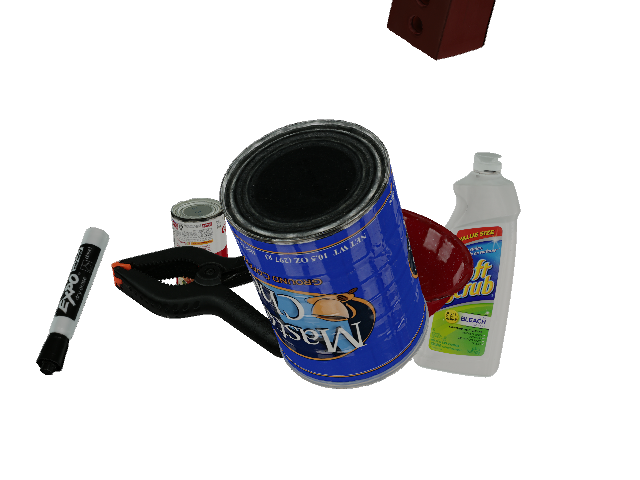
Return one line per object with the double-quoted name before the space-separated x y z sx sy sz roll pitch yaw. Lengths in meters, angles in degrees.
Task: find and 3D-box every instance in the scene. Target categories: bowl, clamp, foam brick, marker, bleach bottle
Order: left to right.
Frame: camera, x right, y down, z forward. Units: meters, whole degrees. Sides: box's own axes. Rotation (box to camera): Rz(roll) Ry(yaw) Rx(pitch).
"marker" -0.181 0.044 0.780 0.020 0.121 0.020 9 -35 6
"clamp" -0.103 0.050 1.039 0.210 0.036 0.164 2 37 4
"bowl" 0.042 0.028 0.879 0.162 0.055 0.162 7 29 -4
"foam brick" 0.086 -0.172 0.729 0.051 0.078 0.053 -25 51 -35
"bleach bottle" 0.168 0.025 1.211 0.103 0.251 0.068 8 16 15

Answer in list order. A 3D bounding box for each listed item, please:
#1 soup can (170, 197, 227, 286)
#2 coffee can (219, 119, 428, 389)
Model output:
"soup can" -0.150 0.006 1.327 0.068 0.102 0.068 -1 25 0
"coffee can" 0.006 0.011 0.665 0.103 0.102 0.140 0 -43 18
